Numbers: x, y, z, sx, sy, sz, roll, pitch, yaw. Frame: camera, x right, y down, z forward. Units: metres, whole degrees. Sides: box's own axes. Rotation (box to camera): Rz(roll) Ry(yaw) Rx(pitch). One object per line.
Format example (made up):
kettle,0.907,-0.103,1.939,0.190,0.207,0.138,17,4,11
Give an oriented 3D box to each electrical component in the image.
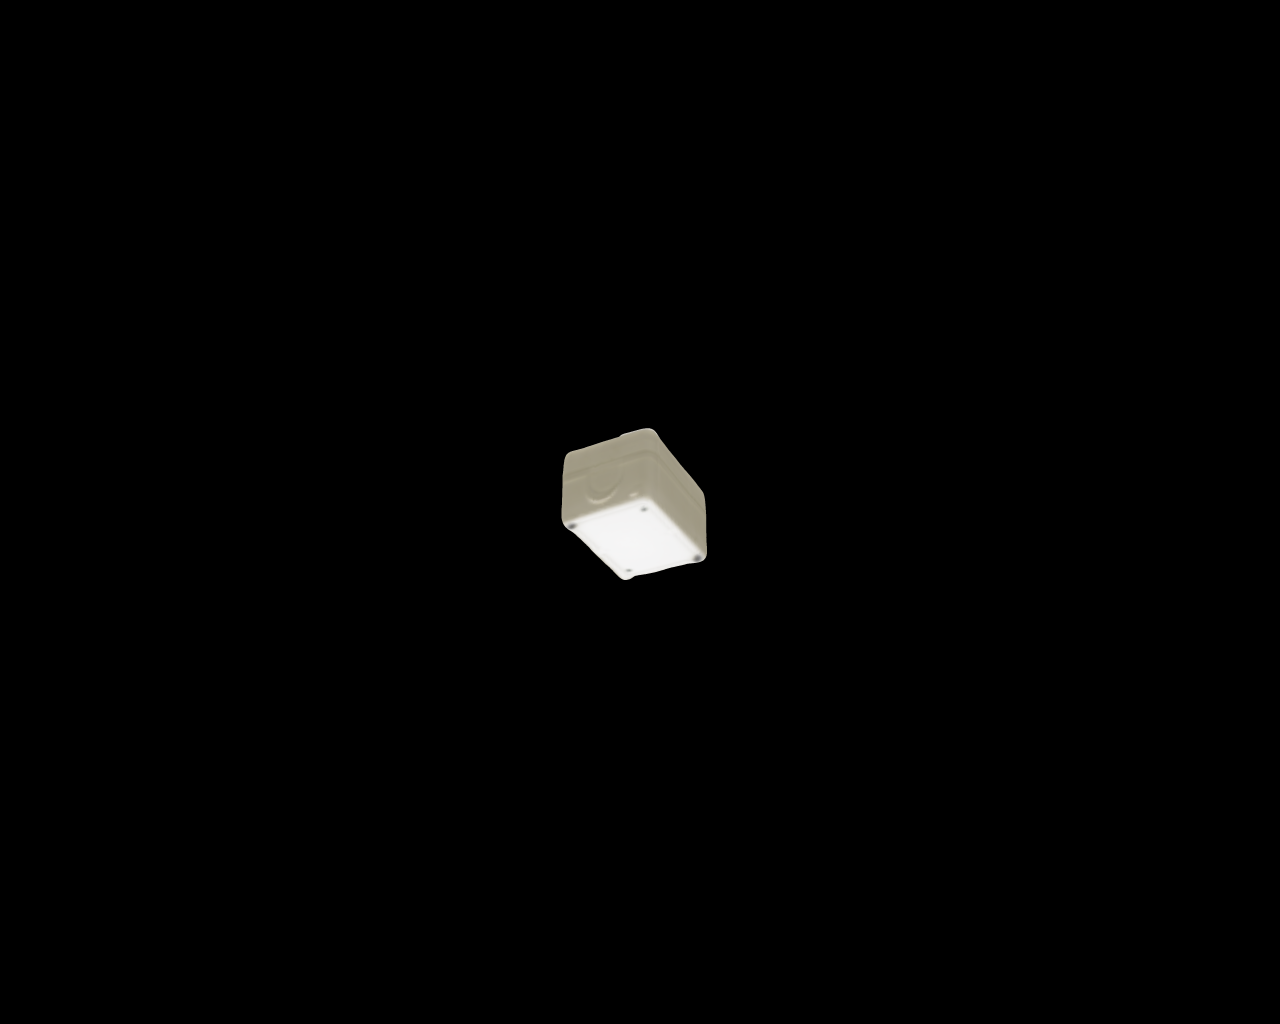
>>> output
electrical component,0.001,-0.003,0.650,0.061,0.061,0.096,-16,-37,22
